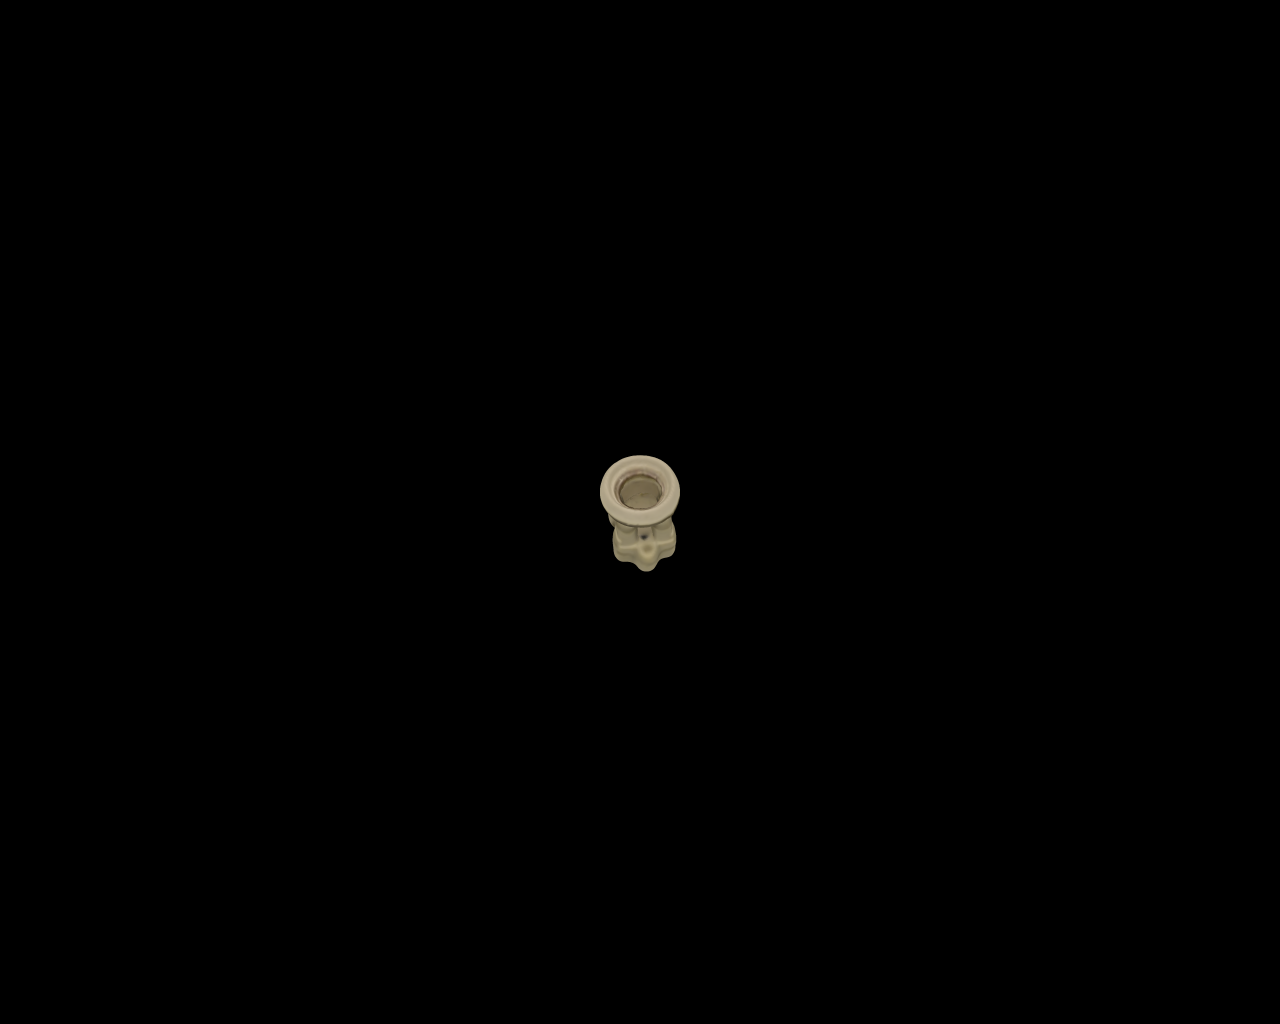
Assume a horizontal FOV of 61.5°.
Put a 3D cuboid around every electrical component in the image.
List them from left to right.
[{"bbox_3d":[0.001,-0.003,0.650,0.048,0.066,0.055,-7,-32,-5],"label":"electrical component"}]
